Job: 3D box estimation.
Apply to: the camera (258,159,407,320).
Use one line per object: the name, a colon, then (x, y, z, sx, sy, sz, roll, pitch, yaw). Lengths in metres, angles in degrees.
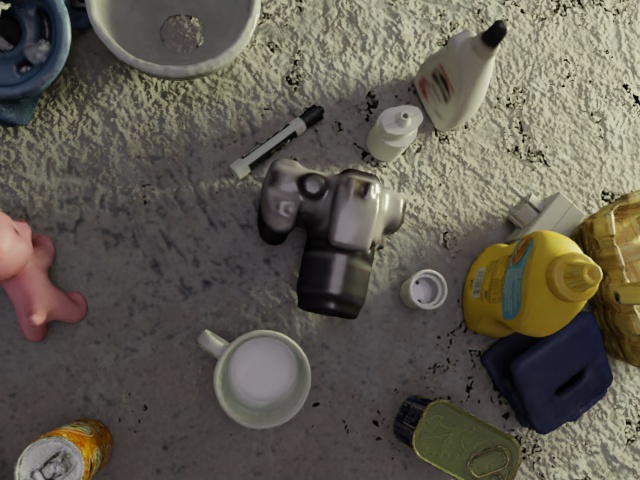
camera: (0.005, 0.002, 0.558, 0.143, 0.100, 0.137, 12, 79, -6)

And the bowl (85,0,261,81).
bowl: (-0.146, -0.231, 0.588, 0.167, 0.074, 0.167, 1, 80, -8)

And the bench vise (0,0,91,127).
bench vise: (-0.277, -0.225, 0.494, 0.121, 0.219, 0.207, 3, 80, -7)

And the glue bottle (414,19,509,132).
glue bottle: (0.144, -0.171, 0.570, 0.037, 0.173, 0.078, -28, 85, -11)

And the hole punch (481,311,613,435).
hole punch: (0.239, 0.133, 0.575, 0.109, 0.091, 0.101, -32, 86, -12)

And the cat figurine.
cat figurine: (-0.274, 0.026, 0.505, 0.067, 0.117, 0.128, -33, 86, -12)
